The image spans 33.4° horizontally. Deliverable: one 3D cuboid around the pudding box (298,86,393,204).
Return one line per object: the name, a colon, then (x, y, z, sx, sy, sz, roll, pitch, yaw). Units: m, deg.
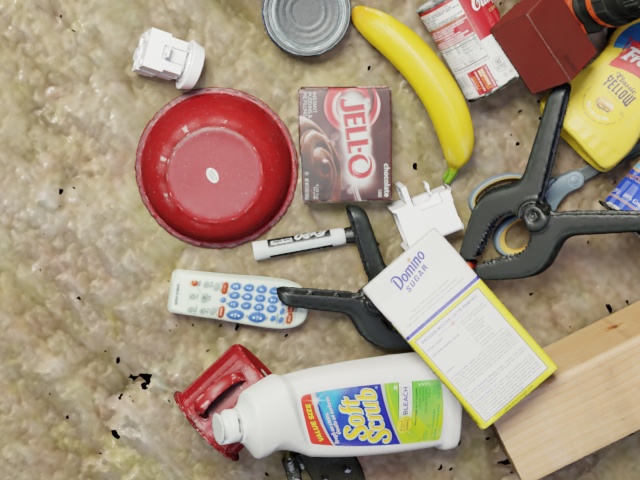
pudding box: (0.024, -0.094, 1.042, 0.090, 0.039, 0.113, -2, 101, -3)

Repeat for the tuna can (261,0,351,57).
tuna can: (-0.013, -0.218, 1.019, 0.086, 0.034, 0.086, -1, 101, -3)

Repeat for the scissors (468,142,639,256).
scissors: (0.251, -0.040, 1.077, 0.201, 0.016, 0.096, -10, 103, -1)

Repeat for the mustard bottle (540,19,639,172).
mustard bottle: (0.313, -0.163, 1.034, 0.191, 0.058, 0.096, -43, 78, 4)

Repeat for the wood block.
wood block: (0.269, 0.150, 1.076, 0.206, 0.091, 0.090, -27, 101, 2)

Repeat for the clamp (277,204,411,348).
clamp: (0.055, 0.045, 1.061, 0.171, 0.039, 0.120, 29, 105, -20)

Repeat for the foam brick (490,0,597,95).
foam brick: (0.205, -0.183, 0.980, 0.053, 0.051, 0.078, -45, 108, -29)

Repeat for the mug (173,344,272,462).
mug: (-0.087, 0.155, 1.048, 0.081, 0.117, 0.093, -43, 68, 0)

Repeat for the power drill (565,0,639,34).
power drill: (0.318, -0.246, 0.967, 0.187, 0.184, 0.057, -25, 102, -8)

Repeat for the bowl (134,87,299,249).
bowl: (-0.101, -0.066, 1.032, 0.162, 0.055, 0.162, 0, 100, -3)

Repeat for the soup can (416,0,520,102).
soup can: (0.145, -0.191, 1.015, 0.068, 0.068, 0.102, -31, 101, 3)

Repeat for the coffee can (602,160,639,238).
coffee can: (0.360, -0.058, 1.036, 0.102, 0.103, 0.140, 38, 97, -9)

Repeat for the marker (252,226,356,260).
marker: (-0.007, 0.001, 1.068, 0.121, 0.020, 0.020, -10, 101, -2)

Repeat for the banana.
banana: (0.098, -0.145, 1.024, 0.070, 0.037, 0.198, -22, 102, 39)

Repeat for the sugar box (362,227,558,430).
sugar box: (0.131, 0.084, 1.014, 0.093, 0.048, 0.176, -40, 84, -1)

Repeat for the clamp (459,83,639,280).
clamp: (0.218, -0.021, 1.020, 0.164, 0.036, 0.210, 48, 116, 14)

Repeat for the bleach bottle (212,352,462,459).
bleach bottle: (0.017, 0.170, 1.029, 0.250, 0.068, 0.102, -5, 103, -27)
